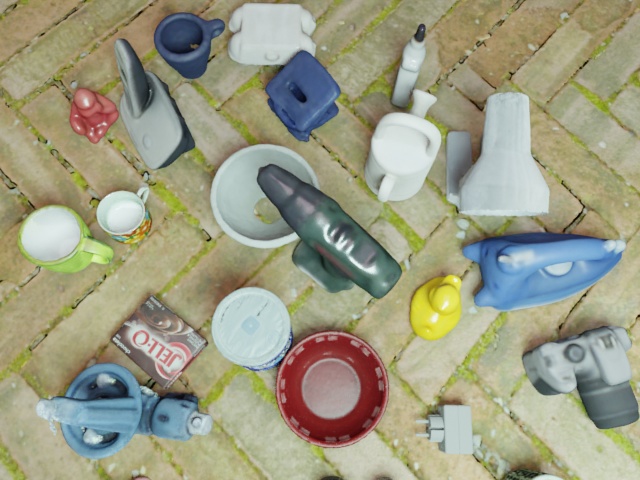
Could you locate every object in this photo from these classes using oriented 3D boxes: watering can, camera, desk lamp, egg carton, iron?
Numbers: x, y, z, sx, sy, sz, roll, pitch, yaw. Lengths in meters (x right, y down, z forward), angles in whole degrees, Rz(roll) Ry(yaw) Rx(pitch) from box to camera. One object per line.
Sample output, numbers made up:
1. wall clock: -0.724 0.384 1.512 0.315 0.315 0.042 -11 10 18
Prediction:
1. watering can: 0.125 -0.144 0.861 0.101 0.194 0.173 1 74 -1
2. camera: 0.390 0.201 0.820 0.143 0.101 0.137 -15 75 -6
3. desk lamp: 0.253 -0.108 0.844 0.118 0.213 0.203 2 74 -1
4. egg carton: -0.081 -0.346 0.976 0.150 0.069 0.107 0 74 -2
5. iron: 0.354 0.027 0.846 0.258 0.141 0.118 -9 75 -4

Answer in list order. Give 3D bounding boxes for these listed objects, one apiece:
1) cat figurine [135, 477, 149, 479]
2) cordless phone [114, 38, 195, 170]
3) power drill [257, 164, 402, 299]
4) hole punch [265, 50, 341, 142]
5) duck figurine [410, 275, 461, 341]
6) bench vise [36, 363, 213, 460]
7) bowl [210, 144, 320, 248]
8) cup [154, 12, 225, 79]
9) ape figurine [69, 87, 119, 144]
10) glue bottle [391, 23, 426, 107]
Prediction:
1. cat figurine: -0.234 0.380 0.744 0.067 0.118 0.127 -39 79 -11
2. cordless phone: -0.265 -0.205 0.872 0.094 0.185 0.147 -30 77 -9
3. power drill: 0.007 0.003 0.809 0.229 0.208 0.076 37 77 9
4. hole punch: -0.028 -0.234 0.935 0.101 0.091 0.108 -38 78 -11
5. duck figurine: 0.178 0.097 0.851 0.077 0.086 0.105 28 76 7
6. bench vise: -0.251 0.212 0.738 0.207 0.220 0.121 -9 75 -4
7. bowl: -0.083 -0.060 0.893 0.167 0.075 0.167 0 74 -1
8. cup: -0.208 -0.319 0.952 0.118 0.095 0.091 -27 77 -9
9. ape figurine: -0.368 -0.210 0.919 0.078 0.092 0.076 -14 75 -5
10. glue bottle: 0.146 -0.285 0.911 0.037 0.173 0.078 15 74 3
